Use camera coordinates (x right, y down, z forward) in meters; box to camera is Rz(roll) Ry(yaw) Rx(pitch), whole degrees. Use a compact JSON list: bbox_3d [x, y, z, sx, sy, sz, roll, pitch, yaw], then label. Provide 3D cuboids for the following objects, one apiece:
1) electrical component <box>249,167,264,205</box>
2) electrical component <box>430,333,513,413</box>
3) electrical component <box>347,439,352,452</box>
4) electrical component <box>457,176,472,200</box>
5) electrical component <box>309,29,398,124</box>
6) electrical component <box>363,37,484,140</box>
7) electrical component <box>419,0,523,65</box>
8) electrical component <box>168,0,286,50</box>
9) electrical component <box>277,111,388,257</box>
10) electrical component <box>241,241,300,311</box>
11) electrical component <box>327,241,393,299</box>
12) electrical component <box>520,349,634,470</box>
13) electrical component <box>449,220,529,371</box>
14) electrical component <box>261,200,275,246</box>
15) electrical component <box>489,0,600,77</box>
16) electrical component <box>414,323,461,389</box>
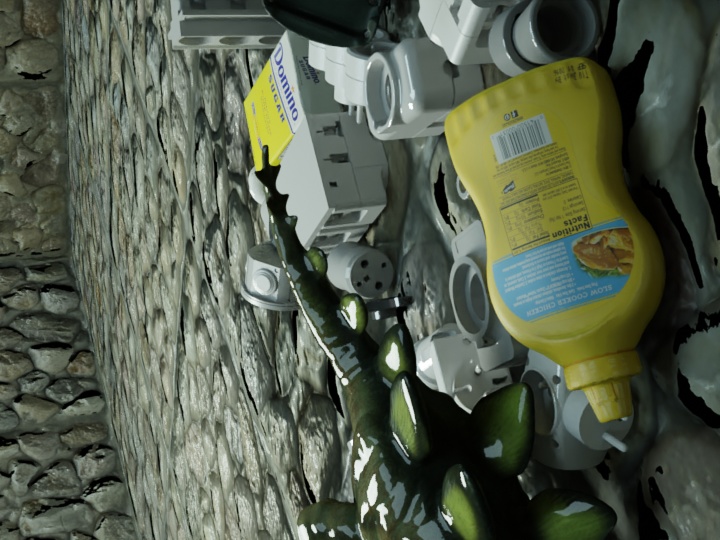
[{"bbox_3d":[-0.102,-0.099,1.182,0.062,0.048,0.048,-129,36,-66],"label":"electrical component"},{"bbox_3d":[0.081,0.081,0.727,0.075,0.047,0.083,85,171,-73],"label":"electrical component"},{"bbox_3d":[0.022,0.165,0.936,0.055,0.055,0.047,127,128,-62],"label":"electrical component"},{"bbox_3d":[0.090,-0.055,0.658,0.048,0.062,0.048,172,90,-70],"label":"electrical component"},{"bbox_3d":[-0.003,-0.158,0.881,0.138,0.052,0.073,-128,36,-54],"label":"electrical component"},{"bbox_3d":[0.040,-0.129,0.769,0.095,0.059,0.053,156,105,-69],"label":"electrical component"},{"bbox_3d":[0.071,-0.177,0.683,0.055,0.050,0.089,111,145,-52],"label":"electrical component"},{"bbox_3d":[-0.126,-0.258,1.076,0.079,0.121,0.063,164,100,-69],"label":"electrical component"},{"bbox_3d":[-0.029,-0.069,0.971,0.150,0.062,0.089,130,129,-63],"label":"electrical component"},{"bbox_3d":[-0.082,0.006,1.119,0.080,0.080,0.051,-132,44,-56],"label":"electrical component"},{"bbox_3d":[0.000,0.000,0.945,0.055,0.045,0.045,-158,62,-66],"label":"electrical component"},{"bbox_3d":[0.131,0.080,0.625,0.079,0.044,0.077,-145,51,-63],"label":"electrical component"},{"bbox_3d":[0.094,0.014,0.684,0.050,0.056,0.089,137,122,-66],"label":"electrical component"},{"bbox_3d":[-0.071,-0.065,1.112,0.077,0.043,0.079,-129,37,-55],"label":"electrical component"},{"bbox_3d":[0.104,-0.135,0.617,0.055,0.045,0.045,177,85,-70],"label":"electrical component"},{"bbox_3d":[0.062,0.064,0.813,0.046,0.040,0.040,-48,53,56],"label":"electrical component"}]
